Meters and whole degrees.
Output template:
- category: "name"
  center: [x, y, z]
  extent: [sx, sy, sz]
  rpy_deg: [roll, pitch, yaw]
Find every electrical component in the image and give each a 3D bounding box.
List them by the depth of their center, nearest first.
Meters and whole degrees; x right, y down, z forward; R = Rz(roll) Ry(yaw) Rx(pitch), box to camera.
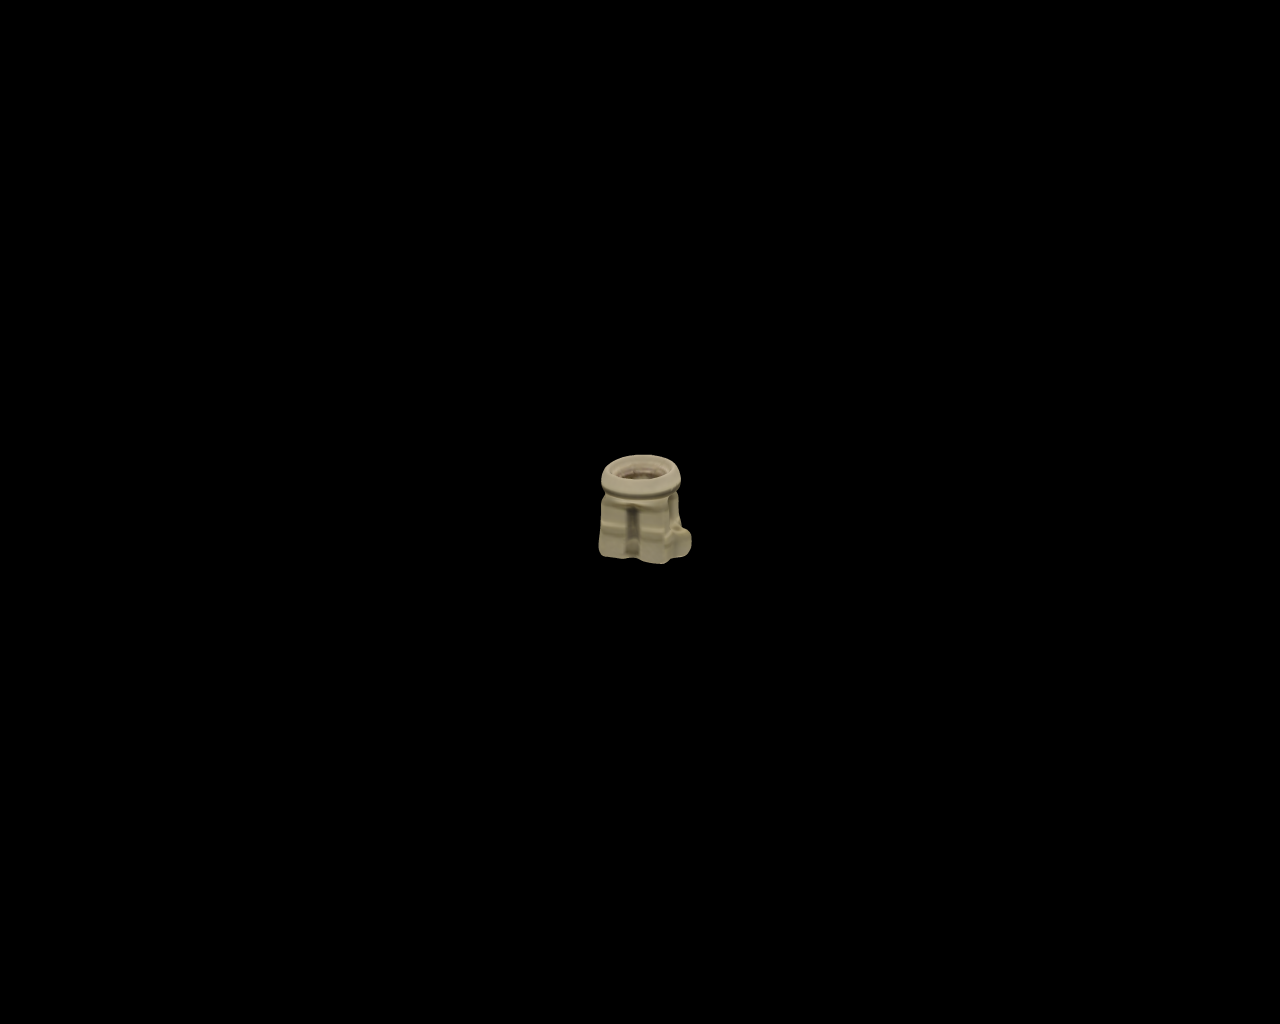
- category: "electrical component"
  center: [0.001, -0.003, 0.650]
  extent: [0.066, 0.055, 0.048]
  rpy_deg: [6, 24, 14]
